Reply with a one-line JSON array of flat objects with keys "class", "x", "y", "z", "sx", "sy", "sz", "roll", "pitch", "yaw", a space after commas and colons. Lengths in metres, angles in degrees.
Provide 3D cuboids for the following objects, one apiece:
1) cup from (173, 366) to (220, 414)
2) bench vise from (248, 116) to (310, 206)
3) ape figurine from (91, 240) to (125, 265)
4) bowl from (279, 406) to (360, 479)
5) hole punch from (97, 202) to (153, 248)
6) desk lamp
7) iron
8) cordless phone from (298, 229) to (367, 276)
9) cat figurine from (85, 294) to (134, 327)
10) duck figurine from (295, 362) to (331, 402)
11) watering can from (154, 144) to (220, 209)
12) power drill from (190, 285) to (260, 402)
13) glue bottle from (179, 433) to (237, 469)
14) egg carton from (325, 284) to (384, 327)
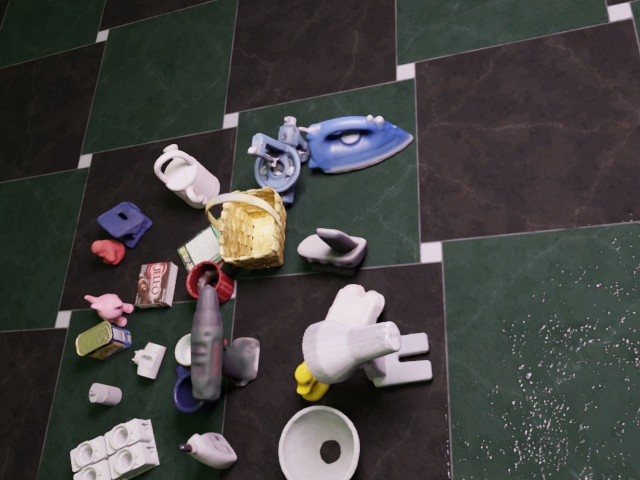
[{"class": "cup", "x": -0.271, "y": 0.333, "z": 1.270, "sx": 0.091, "sy": 0.095, "sz": 0.117, "roll": -42, "pitch": 60, "yaw": 1}, {"class": "bench vise", "x": -0.112, "y": -0.212, "z": 1.367, "sx": 0.121, "sy": 0.220, "sz": 0.207, "roll": -14, "pitch": 64, "yaw": 16}, {"class": "ape figurine", "x": -0.569, "y": 0.028, "z": 1.521, "sx": 0.076, "sy": 0.092, "sz": 0.077, "roll": -42, "pitch": 60, "yaw": 1}, {"class": "bowl", "x": 0.007, "y": 0.418, "z": 1.135, "sx": 0.167, "sy": 0.075, "sz": 0.167, "roll": -8, "pitch": 66, "yaw": 19}, {"class": "hole punch", "x": -0.525, "y": -0.051, "z": 1.538, "sx": 0.108, "sy": 0.091, "sz": 0.101, "roll": 34, "pitch": 83, "yaw": 30}, {"class": "desk lamp", "x": 0.094, "y": 0.215, "z": 1.107, "sx": 0.203, "sy": 0.214, "sz": 0.118, "roll": -13, "pitch": 64, "yaw": 17}, {"class": "iron", "x": 0.080, "y": -0.250, "z": 1.353, "sx": 0.257, "sy": 0.142, "sz": 0.118, "roll": -10, "pitch": 65, "yaw": 18}, {"class": "cordless phone", "x": 0.011, "y": 0.004, "z": 1.246, "sx": 0.147, "sy": 0.185, "sz": 0.094, "roll": 3, "pitch": 69, "yaw": 23}, {"class": "cat figurine", "x": -0.533, "y": 0.167, "z": 1.432, "sx": 0.127, "sy": 0.118, "sz": 0.067, "roll": 19, "pitch": 76, "yaw": 27}, {"class": "duck figurine", "x": -0.021, "y": 0.280, "z": 1.198, "sx": 0.077, "sy": 0.086, "sz": 0.104, "roll": 7, "pitch": 71, "yaw": 24}, {"class": "watering can", "x": -0.350, "y": -0.168, "z": 1.458, "sx": 0.172, "sy": 0.194, "sz": 0.101, "roll": 36, "pitch": 85, "yaw": 30}, {"class": "power drill", "x": -0.208, "y": 0.233, "z": 1.222, "sx": 0.075, "sy": 0.209, "sz": 0.229, "roll": -6, "pitch": 66, "yaw": 20}, {"class": "glue bottle", "x": -0.237, "y": 0.428, "z": 1.171, "sx": 0.037, "sy": 0.173, "sz": 0.078, "roll": -45, "pitch": 60, "yaw": -1}, {"class": "egg carton", "x": 0.069, "y": 0.171, "z": 1.219, "sx": 0.107, "sy": 0.070, "sz": 0.150, "roll": 20, "pitch": 77, "yaw": 27}]
